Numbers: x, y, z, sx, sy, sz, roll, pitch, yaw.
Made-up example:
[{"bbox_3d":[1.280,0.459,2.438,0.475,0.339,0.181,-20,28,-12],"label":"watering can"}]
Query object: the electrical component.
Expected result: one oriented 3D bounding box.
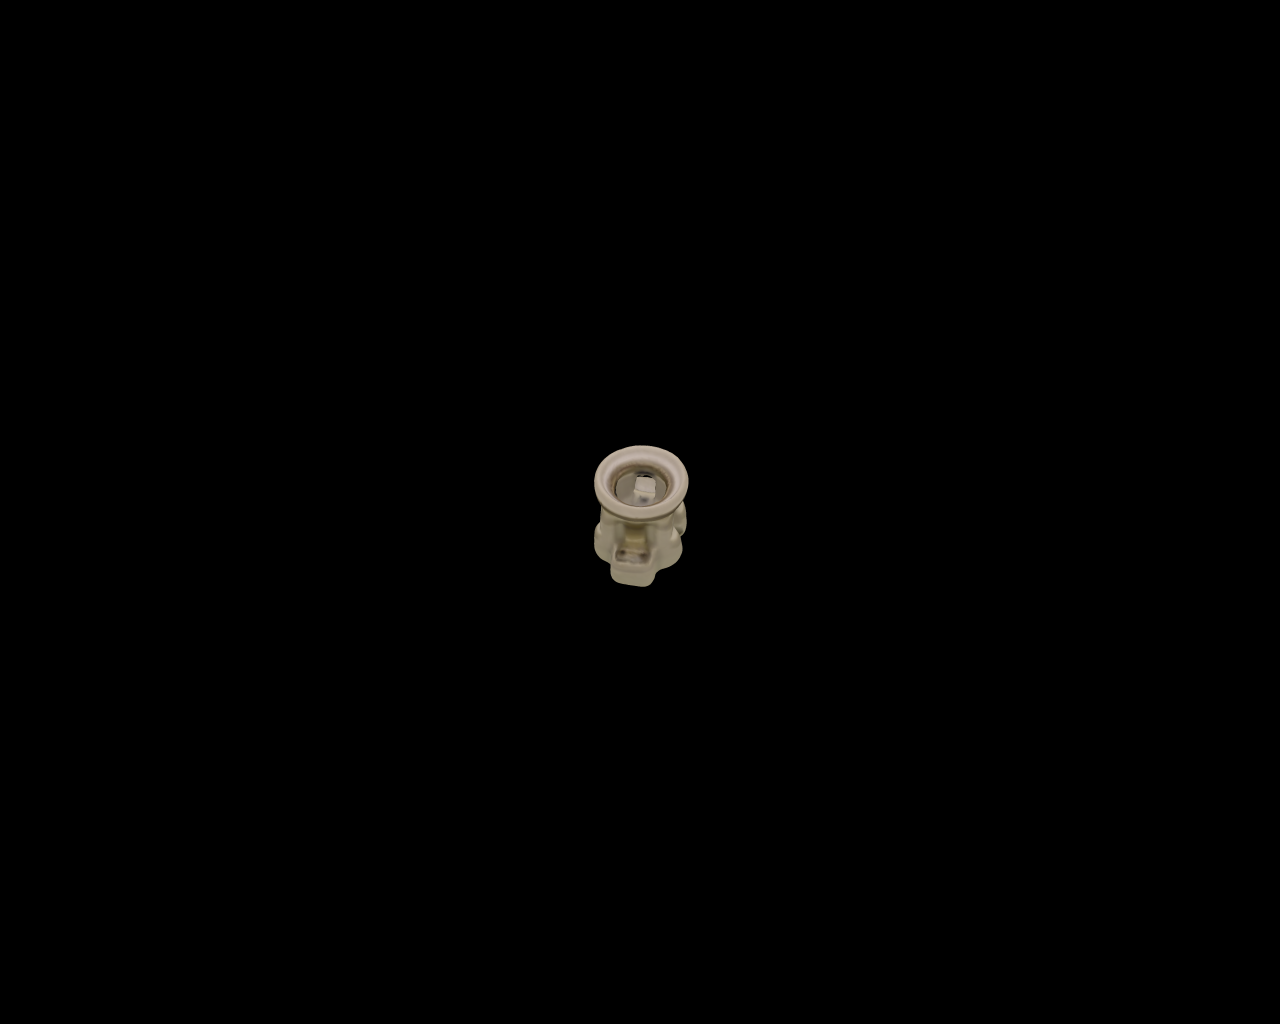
[{"bbox_3d":[0.001,-0.003,0.650,0.058,0.078,0.056,7,-43,7],"label":"electrical component"}]
